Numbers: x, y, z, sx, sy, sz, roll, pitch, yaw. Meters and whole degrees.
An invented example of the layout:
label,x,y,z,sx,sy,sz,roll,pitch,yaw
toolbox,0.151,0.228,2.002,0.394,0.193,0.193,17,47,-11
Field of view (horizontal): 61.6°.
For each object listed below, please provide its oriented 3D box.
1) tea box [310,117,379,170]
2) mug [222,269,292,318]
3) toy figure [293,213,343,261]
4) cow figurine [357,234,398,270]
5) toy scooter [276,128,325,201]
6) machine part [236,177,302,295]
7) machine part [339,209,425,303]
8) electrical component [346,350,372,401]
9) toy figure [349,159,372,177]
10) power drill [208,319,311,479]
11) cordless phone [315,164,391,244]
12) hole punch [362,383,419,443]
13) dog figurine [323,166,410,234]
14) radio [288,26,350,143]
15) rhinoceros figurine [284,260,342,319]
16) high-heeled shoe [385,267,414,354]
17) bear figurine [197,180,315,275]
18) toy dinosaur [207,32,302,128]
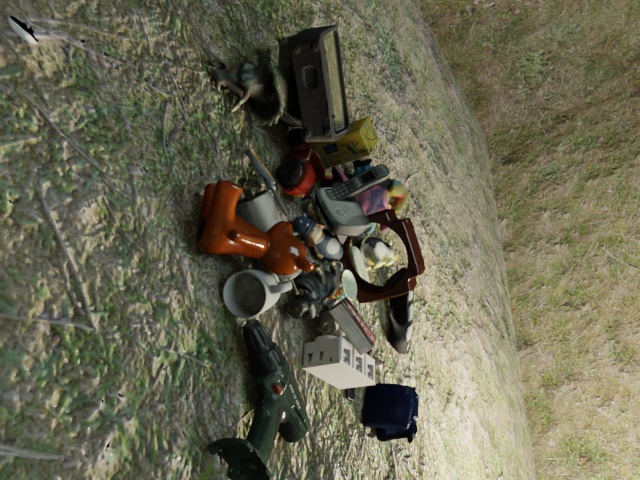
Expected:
label,x,y,z,sx,sy,sz,roll,pitch,yaw
tea box,0.045,-0.225,1.286,0.068,0.170,0.098,62,29,-22
mug,-0.101,0.084,0.942,0.107,0.110,0.080,-16,90,-74
toy figure,-0.003,-0.005,1.204,0.154,0.058,0.064,43,38,-43
cow figurine,0.157,0.029,1.469,0.167,0.068,0.098,-5,75,-62
toy scooter,-0.036,-0.152,1.209,0.135,0.075,0.184,55,31,-42
machine part,-0.099,-0.004,1.014,0.243,0.079,0.079,66,29,-12
machine part,0.135,0.038,1.277,0.087,0.202,0.201,-21,94,-64
electrical component,0.083,0.299,1.213,0.074,0.048,0.119,44,39,-42
toy figure,0.128,-0.131,1.483,0.089,0.082,0.180,-24,105,-42
power drill,-0.101,0.273,0.877,0.231,0.086,0.207,65,22,-22
cordless phone,0.091,-0.089,1.212,0.088,0.184,0.147,56,5,-45
hole punch,0.163,0.393,1.246,0.092,0.116,0.142,48,36,-26
dog figurine,0.103,-0.124,1.360,0.219,0.109,0.191,42,73,-22
radio,0.002,-0.326,1.136,0.131,0.073,0.229,-54,138,-59
rhinoceros figurine,-0.017,0.105,1.120,0.190,0.073,0.112,-28,111,-63
high-heeled shoe,0.237,0.196,1.514,0.145,0.086,0.249,64,33,-26
bear figurine,-0.102,-0.014,0.908,0.196,0.120,0.132,12,87,-21
toy dinosaur,-0.072,-0.318,1.194,0.404,0.131,0.192,16,75,-63
